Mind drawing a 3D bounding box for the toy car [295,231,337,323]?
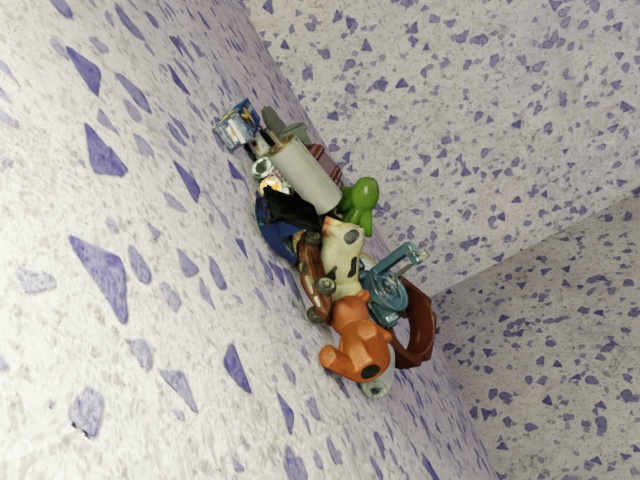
[{"bbox_3d":[-0.014,0.067,1.009,0.202,0.053,0.089,-104,-153,-49],"label":"toy car"}]

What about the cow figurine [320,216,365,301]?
[{"bbox_3d":[0.048,0.059,1.127,0.085,0.127,0.194,-66,168,-74],"label":"cow figurine"}]

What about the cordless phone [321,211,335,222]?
[{"bbox_3d":[0.025,0.012,1.350,0.184,0.089,0.147,58,9,-40],"label":"cordless phone"}]

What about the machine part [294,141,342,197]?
[{"bbox_3d":[-0.034,-0.146,1.227,0.179,0.179,0.056,55,46,-30],"label":"machine part"}]

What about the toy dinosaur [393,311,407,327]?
[{"bbox_3d":[0.146,0.157,1.517,0.199,0.105,0.471,57,11,19],"label":"toy dinosaur"}]

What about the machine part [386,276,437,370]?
[{"bbox_3d":[0.204,0.208,1.361,0.201,0.087,0.201,38,51,-27],"label":"machine part"}]

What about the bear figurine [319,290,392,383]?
[{"bbox_3d":[0.057,0.159,0.989,0.131,0.120,0.196,48,14,-39],"label":"bear figurine"}]

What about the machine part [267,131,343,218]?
[{"bbox_3d":[-0.030,-0.135,1.126,0.243,0.079,0.079,48,14,-24],"label":"machine part"}]

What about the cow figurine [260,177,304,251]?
[{"bbox_3d":[-0.067,-0.062,1.118,0.167,0.068,0.098,62,4,-15],"label":"cow figurine"}]

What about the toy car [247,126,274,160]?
[{"bbox_3d":[-0.135,-0.229,1.288,0.073,0.056,0.202,54,9,-5],"label":"toy car"}]

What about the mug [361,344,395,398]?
[{"bbox_3d":[0.110,0.258,1.093,0.107,0.081,0.109,-86,152,-57],"label":"mug"}]

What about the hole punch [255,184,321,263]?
[{"bbox_3d":[-0.073,-0.031,1.007,0.116,0.092,0.142,23,28,-21],"label":"hole punch"}]

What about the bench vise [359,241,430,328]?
[{"bbox_3d":[0.143,0.074,1.227,0.129,0.240,0.224,1,55,-50],"label":"bench vise"}]

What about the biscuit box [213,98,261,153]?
[{"bbox_3d":[-0.170,-0.246,1.134,0.062,0.059,0.203,57,10,-21],"label":"biscuit box"}]

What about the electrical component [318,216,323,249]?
[{"bbox_3d":[-0.002,-0.004,1.202,0.075,0.048,0.119,-105,169,-70],"label":"electrical component"}]

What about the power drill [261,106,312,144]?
[{"bbox_3d":[-0.089,-0.272,1.475,0.231,0.086,0.207,65,-17,-12],"label":"power drill"}]

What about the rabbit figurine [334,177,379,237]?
[{"bbox_3d":[0.084,-0.090,1.299,0.170,0.121,0.159,144,-47,-71],"label":"rabbit figurine"}]
